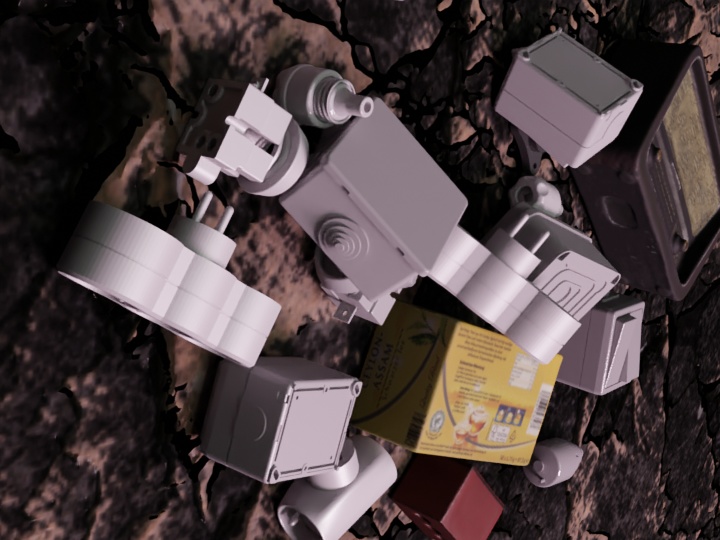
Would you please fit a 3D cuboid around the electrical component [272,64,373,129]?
[{"bbox_3d":[-0.019,-0.097,0.614,0.035,0.061,0.035,-23,121,-45],"label":"electrical component"}]

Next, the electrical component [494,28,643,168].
[{"bbox_3d":[0.146,-0.128,0.794,0.062,0.096,0.061,-35,157,-38],"label":"electrical component"}]

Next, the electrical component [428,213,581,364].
[{"bbox_3d":[0.099,-0.004,0.742,0.138,0.052,0.073,38,97,-8],"label":"electrical component"}]

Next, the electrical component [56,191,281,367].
[{"bbox_3d":[-0.090,-0.005,0.570,0.138,0.052,0.073,37,75,-51],"label":"electrical component"}]

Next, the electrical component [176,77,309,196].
[{"bbox_3d":[-0.061,-0.070,0.587,0.055,0.048,0.066,31,79,-44],"label":"electrical component"}]

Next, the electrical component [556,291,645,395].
[{"bbox_3d":[0.220,0.058,0.974,0.062,0.061,0.096,-12,113,-49],"label":"electrical component"}]

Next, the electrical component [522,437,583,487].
[{"bbox_3d":[0.182,0.174,0.990,0.078,0.040,0.040,-3,107,-51],"label":"electrical component"}]

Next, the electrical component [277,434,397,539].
[{"bbox_3d":[-0.018,0.137,0.723,0.077,0.044,0.079,-39,131,-36],"label":"electrical component"}]

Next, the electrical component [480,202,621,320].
[{"bbox_3d":[0.139,0.001,0.833,0.078,0.057,0.113,-47,147,18],"label":"electrical component"}]

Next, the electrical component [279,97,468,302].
[{"bbox_3d":[0.008,-0.041,0.635,0.099,0.048,0.099,48,36,-11],"label":"electrical component"}]

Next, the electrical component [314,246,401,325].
[{"bbox_3d":[0.000,0.000,0.691,0.066,0.048,0.055,-61,149,-14],"label":"electrical component"}]

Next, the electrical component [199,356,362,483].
[{"bbox_3d":[-0.047,0.088,0.660,0.096,0.061,0.061,8,98,-60],"label":"electrical component"}]

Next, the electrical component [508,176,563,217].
[{"bbox_3d":[0.145,-0.054,0.858,0.061,0.035,0.035,14,93,-54],"label":"electrical component"}]
